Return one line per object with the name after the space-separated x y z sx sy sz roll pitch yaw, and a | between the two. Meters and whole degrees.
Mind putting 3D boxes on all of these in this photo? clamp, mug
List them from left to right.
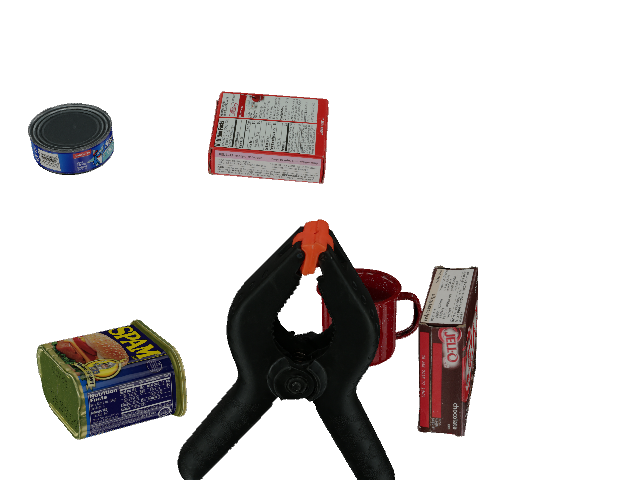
-0.022 0.071 0.565 0.120 0.171 0.039 -4 25 -2 | clamp
0.055 0.086 1.184 0.117 0.081 0.093 -5 24 -8 | mug

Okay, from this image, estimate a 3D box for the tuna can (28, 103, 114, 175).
-0.260 -0.106 1.116 0.086 0.034 0.086 1 41 -1 | tuna can

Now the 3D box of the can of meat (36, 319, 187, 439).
-0.163 0.106 0.822 0.083 0.057 0.102 -12 20 -30 | can of meat

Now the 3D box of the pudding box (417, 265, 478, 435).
0.097 0.080 0.805 0.039 0.090 0.113 3 22 10 | pudding box

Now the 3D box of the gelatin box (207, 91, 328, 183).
-0.039 -0.080 0.825 0.089 0.030 0.073 4 44 -1 | gelatin box
